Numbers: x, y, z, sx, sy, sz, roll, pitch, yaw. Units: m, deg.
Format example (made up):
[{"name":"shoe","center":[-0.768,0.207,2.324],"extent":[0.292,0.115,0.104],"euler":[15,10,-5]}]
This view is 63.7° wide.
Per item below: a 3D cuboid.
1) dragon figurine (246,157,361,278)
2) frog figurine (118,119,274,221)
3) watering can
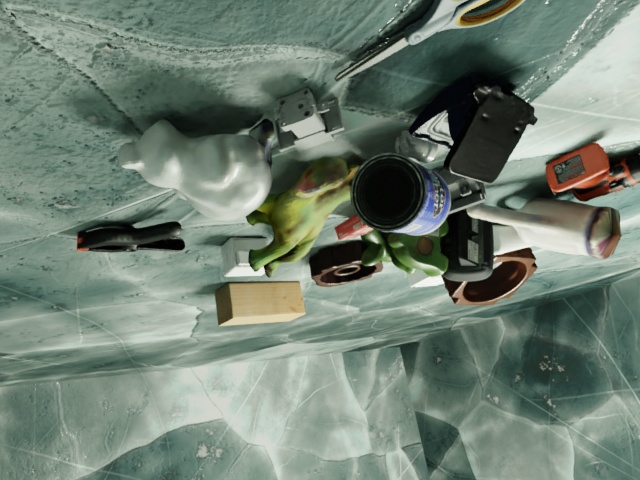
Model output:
[{"name":"dragon figurine","center":[0.002,-0.041,0.818],"extent":[0.242,0.123,0.407],"euler":[-22,169,6]},{"name":"frog figurine","center":[-0.139,-0.078,0.583],"extent":[0.160,0.122,0.137],"euler":[-10,-176,-39]},{"name":"watering can","center":[0.447,-0.030,1.003],"extent":[0.225,0.103,0.348],"euler":[14,-172,42]}]
